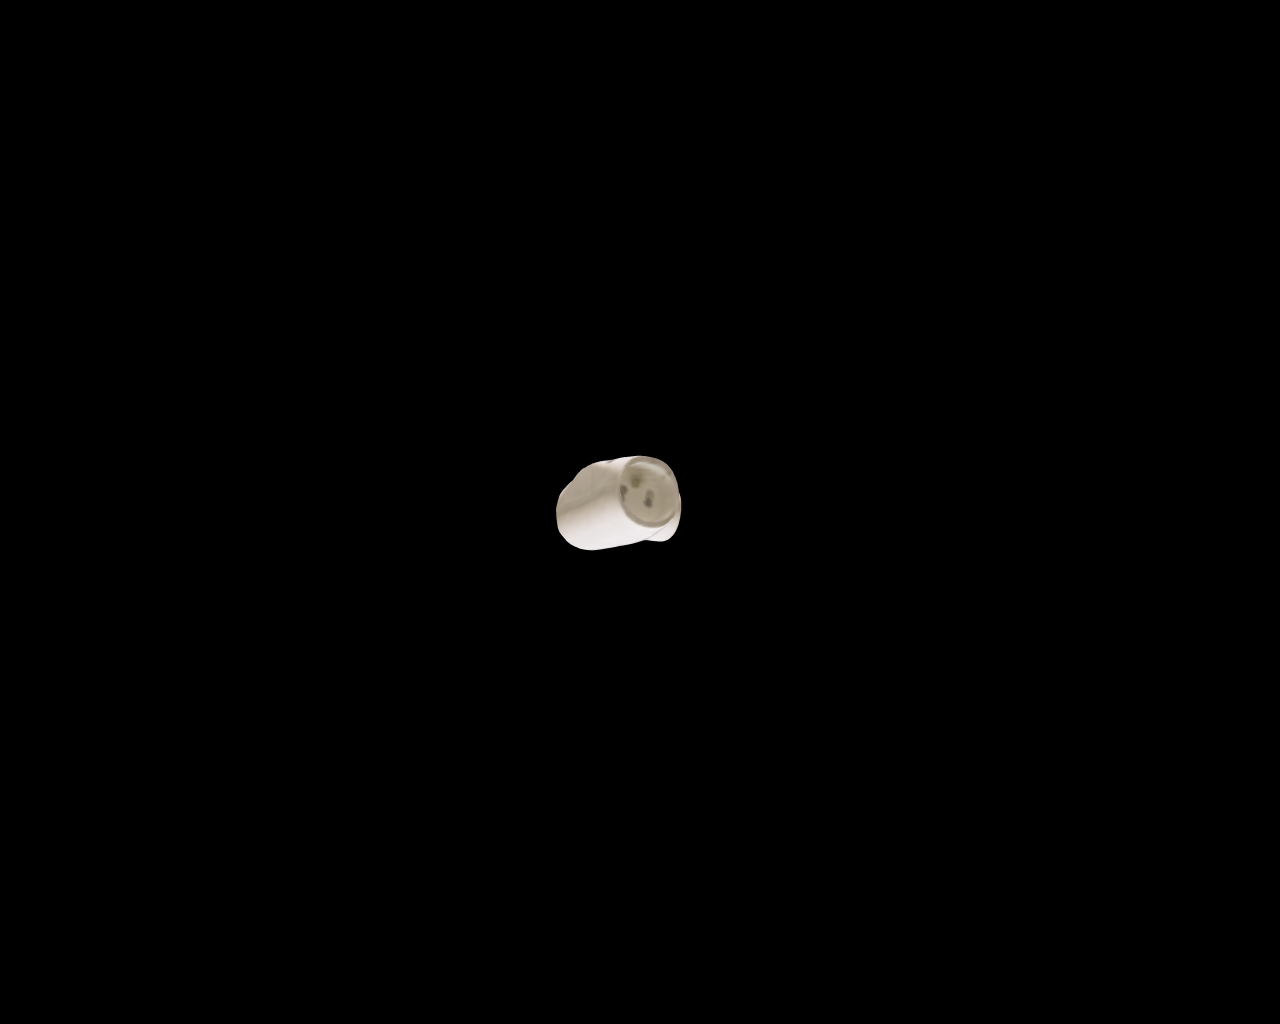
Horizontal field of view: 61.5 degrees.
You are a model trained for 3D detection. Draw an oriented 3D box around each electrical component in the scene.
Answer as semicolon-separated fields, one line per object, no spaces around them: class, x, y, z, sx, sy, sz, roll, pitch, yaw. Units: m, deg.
electrical component;0.001;-0.003;0.650;0.079;0.044;0.077;8;-16;-31
